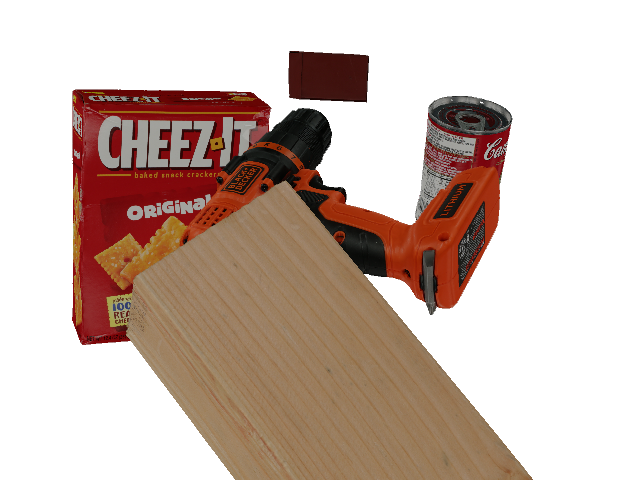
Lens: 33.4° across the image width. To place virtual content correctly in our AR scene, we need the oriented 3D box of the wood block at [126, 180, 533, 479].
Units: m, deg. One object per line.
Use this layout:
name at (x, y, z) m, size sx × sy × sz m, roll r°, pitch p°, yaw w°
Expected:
wood block at (0.006, 0.088, 0.506) m, size 0.090 × 0.206 × 0.090 m, roll -35°, pitch -12°, yaw -24°

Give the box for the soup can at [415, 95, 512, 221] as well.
soup can at (0.117, -0.059, 0.885) m, size 0.068 × 0.102 × 0.068 m, roll 4°, pitch 31°, yaw -2°

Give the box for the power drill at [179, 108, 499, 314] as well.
power drill at (0.021, -0.026, 0.723) m, size 0.188 × 0.057 × 0.184 m, roll 9°, pitch 42°, yaw 24°

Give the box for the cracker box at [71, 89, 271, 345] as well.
cracker box at (-0.133, -0.021, 0.940) m, size 0.164 × 0.214 × 0.072 m, roll -2°, pitch 19°, yaw -20°

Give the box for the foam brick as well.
foam brick at (0.008, -0.178, 1.162) m, size 0.078 × 0.051 × 0.053 m, roll 0°, pitch 11°, yaw -16°
